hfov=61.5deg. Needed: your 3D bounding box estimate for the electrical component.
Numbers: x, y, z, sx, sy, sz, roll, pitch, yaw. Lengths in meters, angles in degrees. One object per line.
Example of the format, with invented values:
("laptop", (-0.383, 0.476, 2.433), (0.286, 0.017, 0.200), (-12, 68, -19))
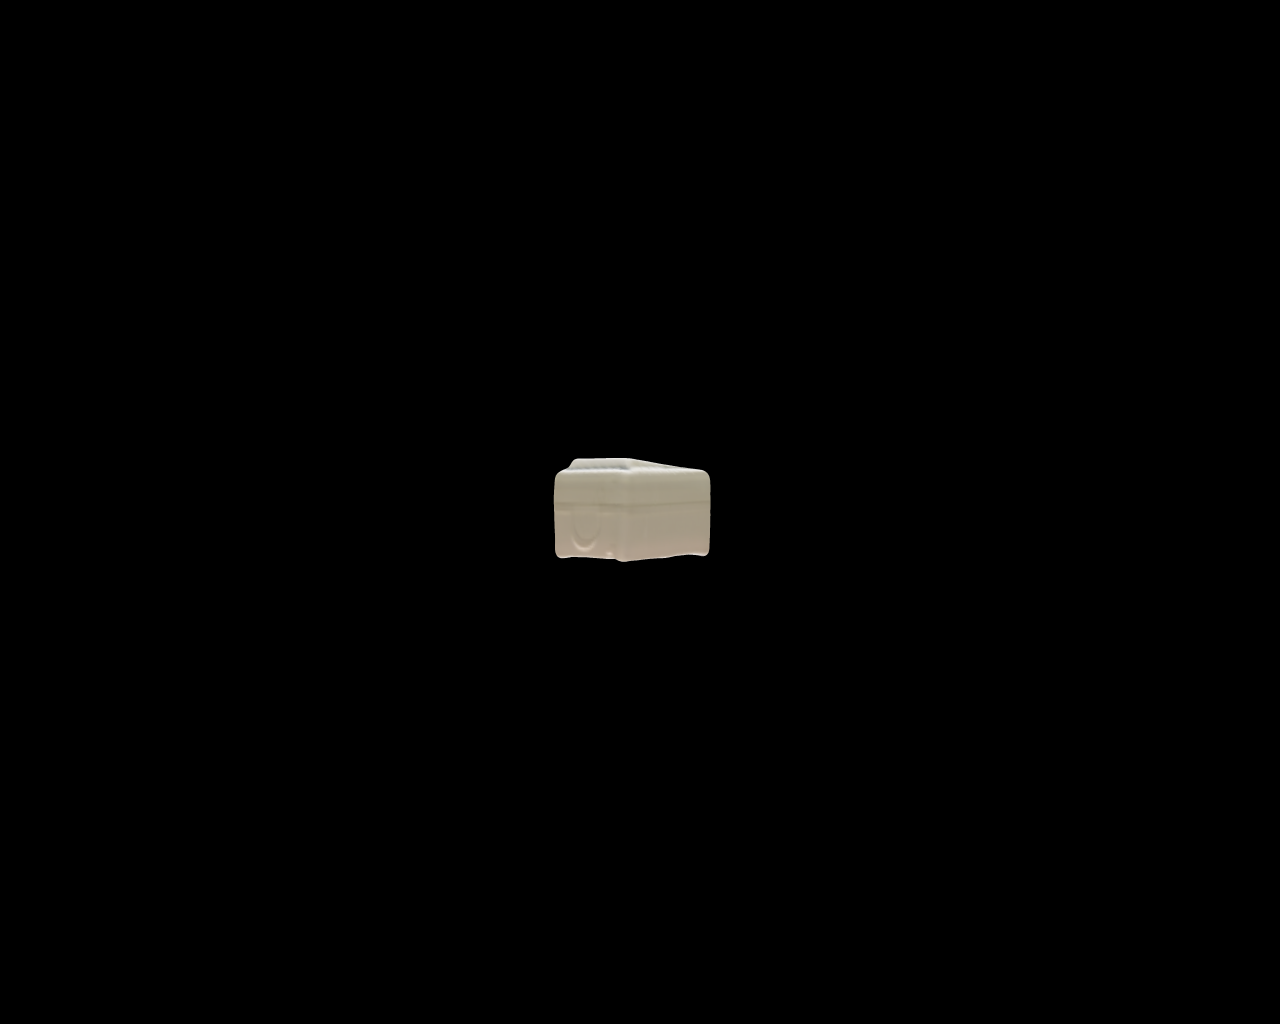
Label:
("electrical component", (0.001, -0.003, 0.650), (0.062, 0.061, 0.096), (2, 3, 43))
